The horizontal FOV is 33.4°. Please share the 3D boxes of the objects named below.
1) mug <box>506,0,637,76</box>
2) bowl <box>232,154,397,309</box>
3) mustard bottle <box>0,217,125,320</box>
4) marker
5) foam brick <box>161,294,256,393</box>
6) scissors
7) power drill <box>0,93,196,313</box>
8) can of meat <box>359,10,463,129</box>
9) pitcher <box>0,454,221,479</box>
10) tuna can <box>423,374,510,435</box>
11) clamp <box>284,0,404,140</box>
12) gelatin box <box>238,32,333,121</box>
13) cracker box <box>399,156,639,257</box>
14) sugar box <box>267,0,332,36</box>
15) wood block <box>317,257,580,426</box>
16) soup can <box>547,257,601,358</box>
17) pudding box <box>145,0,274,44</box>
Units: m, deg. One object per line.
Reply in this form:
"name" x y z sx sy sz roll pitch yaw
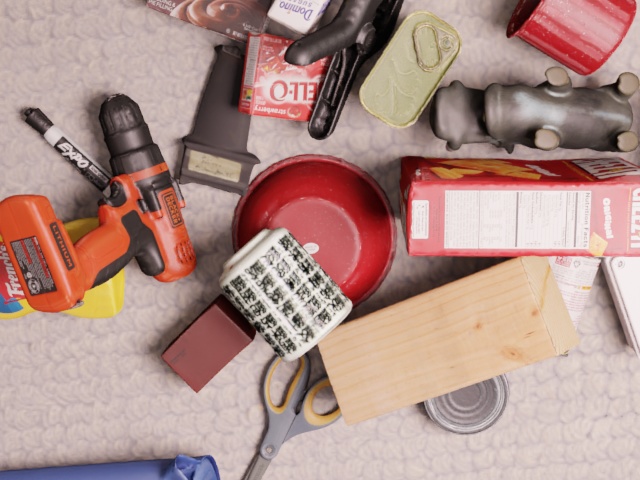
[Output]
"mug" 0.232 -0.210 0.947 0.081 0.093 0.117 30 104 -8
"bowl" -0.007 0.001 1.011 0.162 0.055 0.162 1 100 3
"mustard bottle" -0.288 0.028 1.027 0.191 0.058 0.096 -1 98 3
"marker" -0.236 -0.083 1.025 0.121 0.020 0.020 43 99 -4
"foam brick" -0.107 0.099 1.034 0.078 0.051 0.053 -43 94 8
"scissors" -0.030 0.206 1.066 0.096 0.016 0.202 12 100 1
"power drill" -0.198 -0.028 0.954 0.057 0.187 0.184 -14 100 37
"can of meat" 0.080 -0.154 0.966 0.057 0.084 0.102 33 99 -3
"pitcher" -0.218 0.287 1.039 0.243 0.145 0.149 -2 77 7
"tuna can" 0.141 0.146 1.039 0.086 0.033 0.086 0 100 2
"clamp" 0.025 -0.183 0.945 0.039 0.120 0.171 24 76 18
"gelatin box" -0.027 -0.147 0.978 0.089 0.030 0.073 3 100 -34
"cracker box" 0.179 -0.034 0.941 0.213 0.164 0.072 0 101 3
"sugar box" 0.015 -0.266 0.946 0.048 0.093 0.176 27 101 -2
"wood block" 0.114 0.090 0.964 0.206 0.090 0.090 -23 80 24
"soup can" 0.216 0.051 1.002 0.068 0.068 0.102 17 99 0
"pudding box" -0.093 -0.238 0.982 0.113 0.039 0.090 20 100 -1
